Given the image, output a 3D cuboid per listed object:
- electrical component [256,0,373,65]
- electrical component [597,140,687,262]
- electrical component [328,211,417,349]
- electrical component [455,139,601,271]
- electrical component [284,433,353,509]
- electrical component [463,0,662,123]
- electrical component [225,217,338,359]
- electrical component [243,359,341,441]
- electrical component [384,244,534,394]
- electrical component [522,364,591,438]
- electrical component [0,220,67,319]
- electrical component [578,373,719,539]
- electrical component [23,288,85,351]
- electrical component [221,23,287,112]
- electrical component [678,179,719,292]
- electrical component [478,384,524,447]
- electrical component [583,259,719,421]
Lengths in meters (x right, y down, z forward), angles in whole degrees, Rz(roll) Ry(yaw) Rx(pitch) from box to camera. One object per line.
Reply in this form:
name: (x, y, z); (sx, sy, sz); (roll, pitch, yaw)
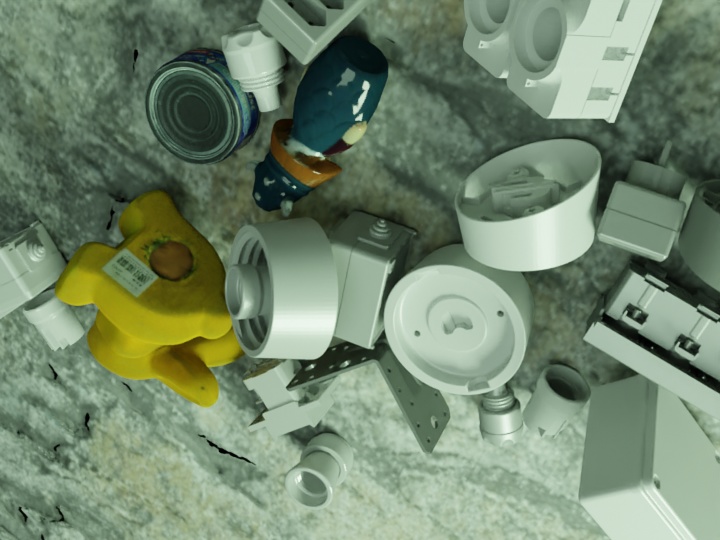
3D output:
electrical component: (-0.028, -0.182, 0.741); (0.047, 0.083, 0.076); (44, 162, -3)
electrical component: (0.194, -0.049, 0.719); (0.047, 0.066, 0.076); (20, 93, 13)
electrical component: (0.000, 0.000, 0.824); (0.061, 0.061, 0.096); (20, 122, 13)
electrical component: (0.115, -0.045, 0.733); (0.099, 0.099, 0.064); (4, 123, 21)
electrical component: (-0.034, 0.173, 0.933); (0.045, 0.055, 0.045); (10, 119, 19)
electrical component: (0.129, -0.195, 0.636); (0.105, 0.060, 0.186); (53, 137, 45)
electrical component: (-0.066, 0.015, 0.803); (0.108, 0.060, 0.108); (10, 101, 63)
electrical component: (-0.063, 0.104, 0.918); (0.081, 0.042, 0.063); (-25, 100, 31)
electrical component: (0.079, 0.032, 0.808); (0.108, 0.060, 0.108); (10, 119, 19)
electrical component: (0.150, 0.102, 0.827); (0.040, 0.040, 0.046); (29, 128, 7)
electrical component: (-0.309, 0.003, 0.959); (0.096, 0.061, 0.061); (-20, 106, 30)
electrical component: (0.209, 0.148, 0.769); (0.056, 0.108, 0.108); (-22, 121, 34)
electrical component: (-0.279, 0.046, 0.983); (0.040, 0.040, 0.046); (-14, 115, 29)
electrical component: (-0.074, -0.148, 0.791); (0.043, 0.043, 0.062); (-5, 114, 25)
electrical component: (0.255, -0.023, 0.681); (0.099, 0.099, 0.064); (24, 129, 10)
electrical component: (0.110, 0.107, 0.849); (0.035, 0.035, 0.061); (1, 113, 23)
electrical component: (0.225, 0.048, 0.747); (0.121, 0.079, 0.063); (31, 108, 6)
